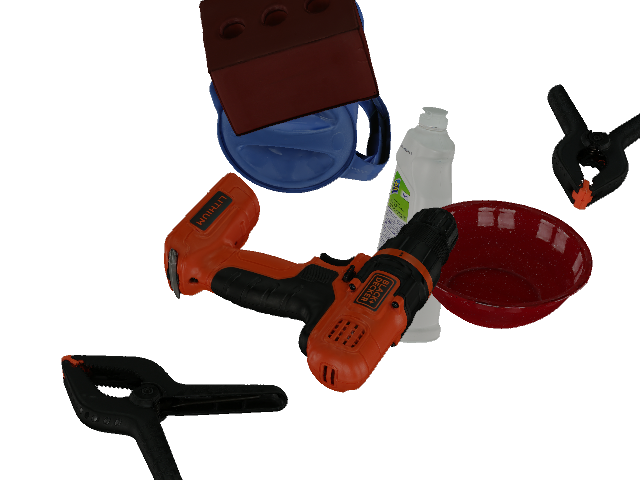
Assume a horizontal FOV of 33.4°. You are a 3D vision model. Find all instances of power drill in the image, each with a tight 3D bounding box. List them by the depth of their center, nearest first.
[{"bbox_3d":[-0.007,0.013,0.801,0.188,0.057,0.184,21,46,22],"label":"power drill"}]

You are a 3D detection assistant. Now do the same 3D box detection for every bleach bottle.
[{"bbox_3d":[0.109,-0.020,1.181,0.068,0.251,0.103,0,21,-23],"label":"bleach bottle"}]

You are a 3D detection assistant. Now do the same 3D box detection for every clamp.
[{"bbox_3d":[-0.146,0.148,0.972,0.210,0.036,0.164,23,36,31],"label":"clamp"},{"bbox_3d":[0.284,-0.105,1.145,0.120,0.039,0.171,19,48,19],"label":"clamp"}]

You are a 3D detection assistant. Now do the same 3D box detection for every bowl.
[{"bbox_3d":[0.156,0.029,0.952,0.162,0.055,0.162,1,36,-1],"label":"bowl"}]

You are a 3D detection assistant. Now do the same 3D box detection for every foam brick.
[{"bbox_3d":[-0.016,-0.096,0.536,0.078,0.053,0.051,-16,-34,7],"label":"foam brick"}]

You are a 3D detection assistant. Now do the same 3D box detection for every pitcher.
[{"bbox_3d":[-0.009,-0.163,1.086,0.145,0.149,0.242,-9,36,16],"label":"pitcher"}]
